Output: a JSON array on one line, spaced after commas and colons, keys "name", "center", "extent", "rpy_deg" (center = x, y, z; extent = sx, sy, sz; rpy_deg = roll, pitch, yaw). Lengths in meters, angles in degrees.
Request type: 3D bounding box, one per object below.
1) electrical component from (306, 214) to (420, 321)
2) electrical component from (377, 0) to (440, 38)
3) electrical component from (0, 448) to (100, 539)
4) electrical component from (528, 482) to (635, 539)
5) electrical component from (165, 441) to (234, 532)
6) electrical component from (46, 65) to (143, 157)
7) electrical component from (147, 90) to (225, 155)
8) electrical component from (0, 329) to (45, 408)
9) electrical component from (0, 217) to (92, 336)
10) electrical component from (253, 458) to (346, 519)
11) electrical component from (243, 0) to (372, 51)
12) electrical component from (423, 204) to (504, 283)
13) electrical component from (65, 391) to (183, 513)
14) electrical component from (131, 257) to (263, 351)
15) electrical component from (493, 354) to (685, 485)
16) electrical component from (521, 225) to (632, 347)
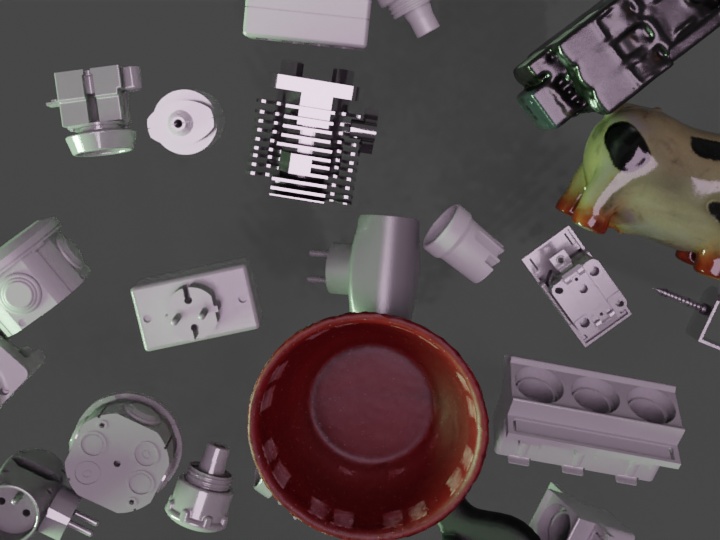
[{"name": "electrical component", "center": [0.000, 0.000, 0.764], "extent": [0.079, 0.043, 0.077], "rpy_deg": [4, 87, 15]}, {"name": "electrical component", "center": [0.033, -0.190, 0.735], "extent": [0.043, 0.043, 0.062], "rpy_deg": [-28, 100, 3]}, {"name": "electrical component", "center": [-0.225, 0.169, 0.772], "extent": [0.079, 0.077, 0.043], "rpy_deg": [27, 98, -6]}, {"name": "electrical component", "center": [0.147, 0.232, 0.796], "extent": [0.063, 0.079, 0.121], "rpy_deg": [21, 99, -27]}, {"name": "electrical component", "center": [-0.113, 0.158, 0.790], "extent": [0.048, 0.048, 0.062], "rpy_deg": [18, 92, -4]}, {"name": "electrical component", "center": [-0.181, -0.109, 0.744], "extent": [0.066, 0.048, 0.055], "rpy_deg": [-7, 92, 0]}, {"name": "electrical component", "center": [-0.117, -0.100, 0.728], "extent": [0.043, 0.081, 0.043], "rpy_deg": [0, 99, -1]}, {"name": "electrical component", "center": [-0.278, 0.084, 0.768], "extent": [0.050, 0.055, 0.089], "rpy_deg": [44, 96, -7]}, {"name": "electrical component", "center": [-0.230, 0.004, 0.744], "extent": [0.080, 0.080, 0.051], "rpy_deg": [-35, 104, 5]}, {"name": "electrical component", "center": [-0.046, 0.148, 0.789], "extent": [0.055, 0.048, 0.066], "rpy_deg": [19, 98, -12]}, {"name": "electrical component", "center": [-0.033, -0.192, 0.731], "extent": [0.083, 0.047, 0.075], "rpy_deg": [6, 99, -2]}, {"name": "electrical component", "center": [0.074, -0.018, 0.767], "extent": [0.046, 0.040, 0.040], "rpy_deg": [38, 97, -12]}, {"name": "electrical component", "center": [-0.171, 0.132, 0.780], "extent": [0.080, 0.051, 0.080], "rpy_deg": [0, 99, -1]}, {"name": "electrical component", "center": [-0.115, 0.027, 0.752], "extent": [0.083, 0.075, 0.047], "rpy_deg": [-12, 99, 1]}, {"name": "electrical component", "center": [0.161, 0.109, 0.774], "extent": [0.121, 0.078, 0.063], "rpy_deg": [11, 129, -3]}, {"name": "electrical component", "center": [0.156, 0.014, 0.761], "extent": [0.042, 0.064, 0.081], "rpy_deg": [-37, 98, 6]}]
